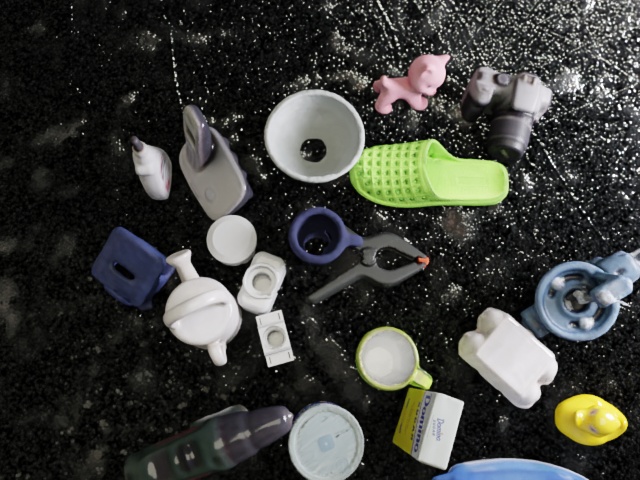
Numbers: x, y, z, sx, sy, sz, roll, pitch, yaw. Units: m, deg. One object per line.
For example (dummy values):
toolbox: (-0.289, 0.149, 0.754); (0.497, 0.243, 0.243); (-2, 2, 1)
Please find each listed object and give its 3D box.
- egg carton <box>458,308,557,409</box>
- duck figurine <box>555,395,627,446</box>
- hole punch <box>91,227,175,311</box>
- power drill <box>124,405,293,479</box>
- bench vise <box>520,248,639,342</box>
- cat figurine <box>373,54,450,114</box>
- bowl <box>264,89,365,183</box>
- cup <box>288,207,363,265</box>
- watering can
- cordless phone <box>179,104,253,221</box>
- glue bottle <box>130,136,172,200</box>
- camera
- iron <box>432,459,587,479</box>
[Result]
egg carton: (0.298, 0.186, 0.911); (0.150, 0.069, 0.107); (41, 79, 7)
duck figurine: (0.429, 0.280, 0.885); (0.104, 0.086, 0.077); (7, 76, 0)
hole punch: (-0.299, 0.048, 0.910); (0.108, 0.091, 0.101); (34, 78, 6)
power drill: (-0.144, 0.281, 0.799); (0.230, 0.208, 0.075); (-21, 78, -7)
bench vise: (0.417, 0.063, 0.867); (0.121, 0.220, 0.207); (40, 78, 7)
cat figurine: (0.160, -0.278, 0.992); (0.128, 0.118, 0.067); (-9, 77, -4)
bowl: (-0.009, -0.167, 0.981); (0.167, 0.075, 0.167); (1, 76, -2)
cup: (0.009, 0.003, 0.930); (0.117, 0.095, 0.092); (6, 76, -1)
watering can: (-0.181, 0.101, 0.849); (0.173, 0.194, 0.101); (44, 79, 8)
cordless phone: (-0.174, -0.122, 0.907); (0.094, 0.185, 0.147); (-32, 79, -9)
glue bottle: (-0.272, -0.124, 0.910); (0.037, 0.173, 0.078); (-2, 76, -2)
camera: (0.320, -0.218, 0.992); (0.143, 0.101, 0.137); (16, 76, 2)
iron: (0.301, 0.382, 0.827); (0.258, 0.141, 0.118); (-7, 77, -4)
